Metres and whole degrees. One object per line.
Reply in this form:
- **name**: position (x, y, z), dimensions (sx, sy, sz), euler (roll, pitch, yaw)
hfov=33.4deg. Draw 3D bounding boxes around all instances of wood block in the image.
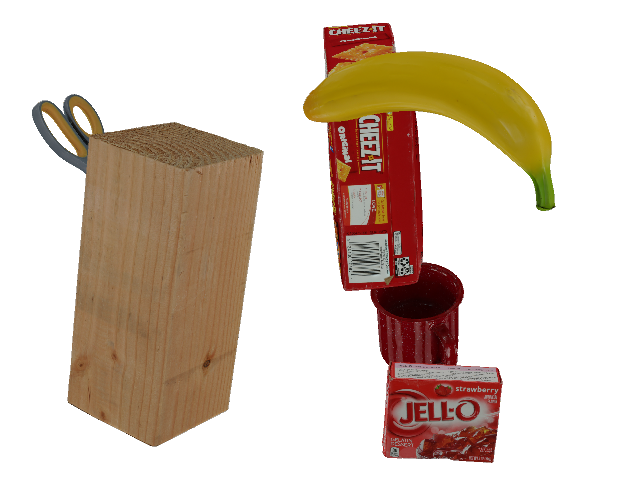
- **wood block**: position (-0.113, 0.029, 0.770), dimensions (0.090, 0.206, 0.090), euler (20, 22, 29)

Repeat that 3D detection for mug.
- **mug**: position (0.105, 0.088, 1.077), dimensions (0.093, 0.081, 0.117), euler (-21, 39, -19)

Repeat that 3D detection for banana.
- **banana**: position (0.067, -0.082, 0.655), dimensions (0.198, 0.069, 0.037), euler (27, 6, 39)

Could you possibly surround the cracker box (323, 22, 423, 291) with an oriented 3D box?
- **cracker box**: position (0.044, -0.080, 0.926), dimensions (0.072, 0.164, 0.213), euler (-4, 27, 2)

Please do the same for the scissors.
- **scissors**: position (-0.216, -0.070, 1.094), dimensions (0.016, 0.201, 0.096), euler (-26, 27, 28)

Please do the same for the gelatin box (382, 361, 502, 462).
- **gelatin box**: position (0.095, 0.136, 0.842), dimensions (0.089, 0.073, 0.030), euler (3, 22, 2)
